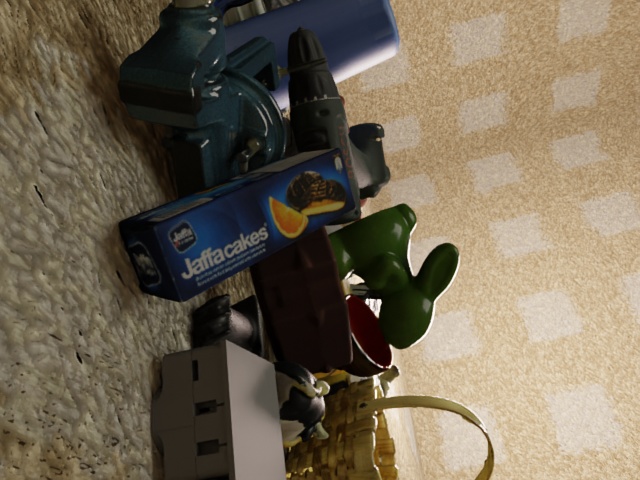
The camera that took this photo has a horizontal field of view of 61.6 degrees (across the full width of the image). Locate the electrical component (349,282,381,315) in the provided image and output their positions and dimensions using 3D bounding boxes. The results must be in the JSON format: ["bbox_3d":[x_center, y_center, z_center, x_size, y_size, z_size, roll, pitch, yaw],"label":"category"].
[{"bbox_3d":[0.073,0.100,0.872,0.075,0.119,0.047,-43,128,-57],"label":"electrical component"}]

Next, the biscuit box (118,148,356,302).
[{"bbox_3d":[-0.058,-0.020,0.445,0.203,0.059,0.062,-30,111,-40],"label":"biscuit box"}]

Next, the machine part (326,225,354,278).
[{"bbox_3d":[-0.002,-0.003,0.844,0.243,0.079,0.079,38,35,-43],"label":"machine part"}]

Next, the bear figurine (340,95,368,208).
[{"bbox_3d":[0.014,-0.161,1.008,0.131,0.120,0.196,42,42,-50],"label":"bear figurine"}]

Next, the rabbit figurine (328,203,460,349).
[{"bbox_3d":[0.099,0.050,0.698,0.121,0.159,0.170,71,-5,-83],"label":"rabbit figurine"}]

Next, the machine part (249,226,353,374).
[{"bbox_3d":[-0.032,0.039,0.614,0.201,0.087,0.201,84,-10,-52],"label":"machine part"}]

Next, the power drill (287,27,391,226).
[{"bbox_3d":[0.028,-0.134,0.694,0.207,0.086,0.232,1,80,-74],"label":"power drill"}]

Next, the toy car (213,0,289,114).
[{"bbox_3d":[-0.102,-0.284,0.819,0.056,0.074,0.201,-82,156,-67],"label":"toy car"}]

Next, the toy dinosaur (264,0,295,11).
[{"bbox_3d":[-0.084,-0.399,0.987,0.192,0.131,0.405,40,31,-74],"label":"toy dinosaur"}]

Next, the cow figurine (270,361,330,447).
[{"bbox_3d":[-0.029,0.168,0.549,0.167,0.098,0.068,59,14,-60],"label":"cow figurine"}]

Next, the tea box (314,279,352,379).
[{"bbox_3d":[0.007,0.116,0.813,0.068,0.098,0.169,-72,146,-72],"label":"tea box"}]

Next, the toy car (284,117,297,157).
[{"bbox_3d":[-0.068,-0.105,0.687,0.161,0.103,0.109,58,22,-56],"label":"toy car"}]

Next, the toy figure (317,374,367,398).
[{"bbox_3d":[0.035,0.280,0.808,0.082,0.089,0.180,90,1,-64],"label":"toy figure"}]

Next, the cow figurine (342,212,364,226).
[{"bbox_3d":[0.039,-0.018,1.177,0.195,0.127,0.085,-70,148,-47],"label":"cow figurine"}]

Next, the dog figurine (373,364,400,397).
[{"bbox_3d":[0.066,0.280,0.979,0.172,0.121,0.190,69,26,-20],"label":"dog figurine"}]

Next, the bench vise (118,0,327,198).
[{"bbox_3d":[-0.090,-0.144,0.508,0.241,0.129,0.223,-60,146,-50],"label":"bench vise"}]

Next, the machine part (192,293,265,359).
[{"bbox_3d":[-0.083,0.090,0.529,0.138,0.039,0.084,53,33,-70],"label":"machine part"}]
